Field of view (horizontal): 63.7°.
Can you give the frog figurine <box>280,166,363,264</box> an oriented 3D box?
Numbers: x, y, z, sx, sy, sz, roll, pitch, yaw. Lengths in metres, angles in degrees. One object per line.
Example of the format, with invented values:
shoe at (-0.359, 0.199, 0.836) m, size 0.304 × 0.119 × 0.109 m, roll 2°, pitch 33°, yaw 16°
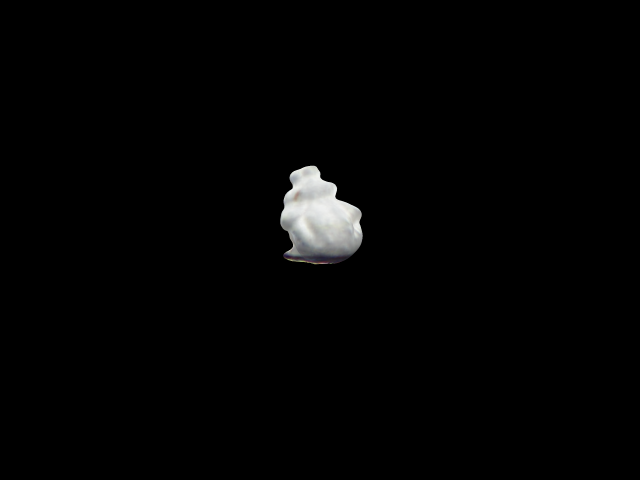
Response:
frog figurine at (0.003, -0.043, 0.850) m, size 0.137 × 0.159 × 0.123 m, roll -1°, pitch 6°, yaw -7°
